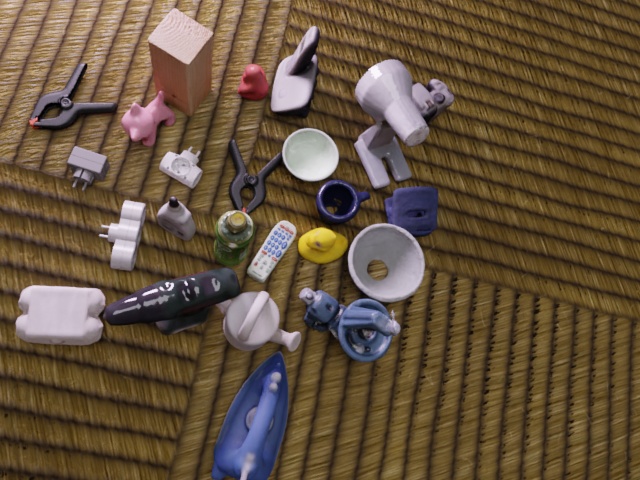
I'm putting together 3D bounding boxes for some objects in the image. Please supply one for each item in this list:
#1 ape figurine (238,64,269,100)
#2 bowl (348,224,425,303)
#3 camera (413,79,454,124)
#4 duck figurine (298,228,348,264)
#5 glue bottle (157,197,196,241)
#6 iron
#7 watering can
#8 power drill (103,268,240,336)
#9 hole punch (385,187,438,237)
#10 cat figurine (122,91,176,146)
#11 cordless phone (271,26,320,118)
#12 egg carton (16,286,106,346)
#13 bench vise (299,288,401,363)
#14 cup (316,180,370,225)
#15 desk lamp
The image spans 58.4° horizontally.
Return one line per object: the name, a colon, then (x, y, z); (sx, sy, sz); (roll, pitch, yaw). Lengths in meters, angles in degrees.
ape figurine: (-0.146, -0.352, 1.250); (0.076, 0.092, 0.078); (45, 71, 3)
bowl: (0.132, 0.054, 1.209); (0.167, 0.074, 0.167); (3, 74, -11)
camera: (0.218, -0.334, 1.321); (0.143, 0.100, 0.137); (-35, 85, -19)
duck figurine: (0.011, 0.004, 1.190); (0.105, 0.086, 0.077); (0, 75, -12)
glue bottle: (-0.275, -0.049, 1.095); (0.078, 0.173, 0.037); (32, 71, -2)
iron: (-0.109, 0.322, 1.046); (0.119, 0.141, 0.258); (20, 72, -6)
watering can: (-0.118, 0.149, 1.064); (0.173, 0.194, 0.101); (10, 73, -9)
power drill: (-0.260, 0.117, 1.034); (0.230, 0.208, 0.075); (-19, 79, -16)
hole punch: (0.205, -0.059, 1.247); (0.109, 0.091, 0.101); (-4, 76, -13)
cat figurine: (-0.354, -0.249, 1.163); (0.067, 0.117, 0.128); (35, 71, -1)
cordless phone: (-0.044, -0.358, 1.225); (0.094, 0.185, 0.147); (9, 73, -9)
egg carton: (-0.475, 0.140, 1.054); (0.150, 0.069, 0.107); (3, 74, -12)
bench vise: (0.057, 0.161, 1.086); (0.207, 0.219, 0.121); (14, 72, -8)
cup: (0.042, -0.073, 1.213); (0.118, 0.095, 0.091); (-14, 78, -15)
desk lamp: (0.152, -0.245, 1.222); (0.118, 0.213, 0.203); (-21, 80, -17)
